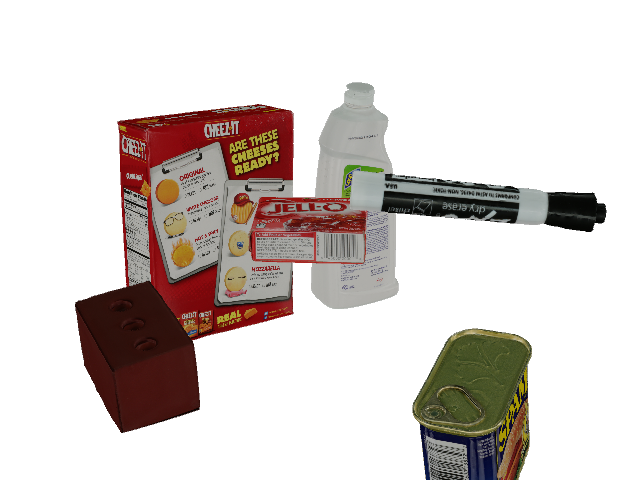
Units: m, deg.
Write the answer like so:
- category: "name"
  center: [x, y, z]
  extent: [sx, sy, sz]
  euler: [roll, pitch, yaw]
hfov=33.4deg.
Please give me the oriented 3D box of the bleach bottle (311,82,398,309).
- category: "bleach bottle"
  center: [0.043, -0.051, 1.174]
  extent: [0.102, 0.251, 0.068]
  euler: [-13, 31, -28]

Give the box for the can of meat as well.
- category: "can of meat"
  center: [0.101, 0.121, 0.690]
  extent: [0.058, 0.084, 0.102]
  euler: [7, 33, 24]

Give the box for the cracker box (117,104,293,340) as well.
- category: "cracker box"
  center: [-0.109, -0.018, 1.046]
  extent: [0.163, 0.214, 0.072]
  euler: [-12, 20, -36]

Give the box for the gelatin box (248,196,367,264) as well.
- category: "gelatin box"
  center: [-0.008, -0.010, 0.833]
  extent: [0.089, 0.030, 0.073]
  euler: [1, 22, 3]

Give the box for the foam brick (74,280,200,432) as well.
- category: "foam brick"
  center: [-0.115, 0.072, 0.665]
  extent: [0.052, 0.051, 0.078]
  euler: [-16, 36, -24]

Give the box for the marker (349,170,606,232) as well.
- category: "marker"
  center: [0.075, -0.018, 0.507]
  extent: [0.121, 0.020, 0.020]
  euler: [5, 0, 1]
